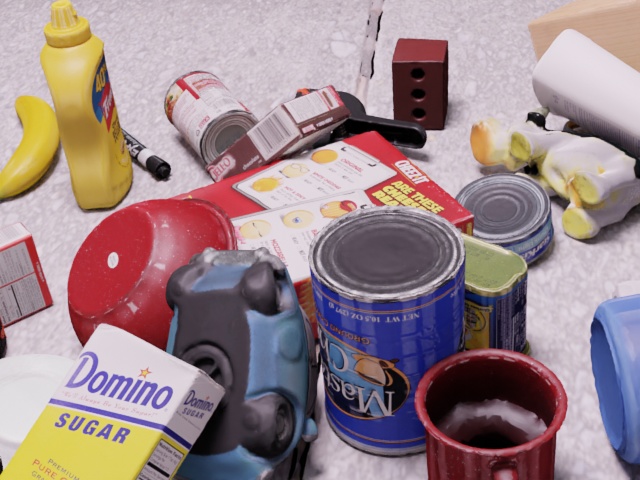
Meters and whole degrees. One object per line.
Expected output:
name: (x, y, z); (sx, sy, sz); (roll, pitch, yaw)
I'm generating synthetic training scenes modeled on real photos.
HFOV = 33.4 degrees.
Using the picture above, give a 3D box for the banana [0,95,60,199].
banana: (-0.301, -0.103, 1.099); (0.069, 0.037, 0.198); (-4, 36, 2)

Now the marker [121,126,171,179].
marker: (-0.185, -0.091, 1.081); (0.020, 0.020, 0.121); (-27, 41, -26)

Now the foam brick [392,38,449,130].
foam brick: (0.102, -0.158, 1.076); (0.053, 0.078, 0.051); (3, 35, 12)

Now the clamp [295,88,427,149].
clamp: (0.028, -0.113, 1.059); (0.120, 0.039, 0.171); (-14, 37, -11)

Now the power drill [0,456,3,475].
power drill: (-0.297, 0.108, 0.733); (0.184, 0.057, 0.187); (-4, 42, 1)

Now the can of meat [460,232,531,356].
can of meat: (0.105, 0.045, 0.793); (0.102, 0.084, 0.057); (21, 44, 33)

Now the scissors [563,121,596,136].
scissors: (0.334, -0.098, 1.011); (0.202, 0.016, 0.096); (-1, 38, 8)

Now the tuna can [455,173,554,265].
tuna can: (0.153, -0.016, 0.899); (0.086, 0.034, 0.086); (-9, 45, 8)

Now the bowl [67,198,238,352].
bowl: (-0.140, 0.027, 0.811); (0.162, 0.055, 0.162); (-22, 51, 29)

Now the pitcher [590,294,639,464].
pitcher: (0.307, 0.087, 0.682); (0.243, 0.145, 0.149); (-8, 24, 4)

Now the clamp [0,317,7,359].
clamp: (-0.323, 0.120, 0.794); (0.165, 0.036, 0.209); (17, 43, 20)

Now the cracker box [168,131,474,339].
cracker box: (-0.006, 0.001, 0.883); (0.213, 0.072, 0.164); (-20, 39, -19)

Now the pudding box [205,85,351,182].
pudding box: (-0.038, -0.090, 0.972); (0.114, 0.039, 0.089); (-33, 0, 37)

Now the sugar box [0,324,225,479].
sugar box: (-0.145, 0.145, 0.666); (0.093, 0.048, 0.176); (20, 74, 33)

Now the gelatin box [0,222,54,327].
gelatin box: (-0.271, 0.036, 0.873); (0.089, 0.073, 0.030); (-26, 39, -24)

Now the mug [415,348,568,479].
mug: (0.109, 0.136, 0.669); (0.093, 0.081, 0.117); (-8, 35, -2)

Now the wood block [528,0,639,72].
wood block: (0.316, -0.193, 1.013); (0.090, 0.091, 0.207); (-30, 18, -38)

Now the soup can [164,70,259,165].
soup can: (-0.107, -0.119, 1.064); (0.068, 0.068, 0.102); (-21, 39, -19)

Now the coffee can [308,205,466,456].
coffee can: (0.049, 0.062, 0.730); (0.103, 0.140, 0.103); (-4, 36, 3)

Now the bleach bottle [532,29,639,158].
bleach bottle: (0.307, -0.090, 0.935); (0.251, 0.102, 0.068); (38, 94, 24)

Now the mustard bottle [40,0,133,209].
mustard bottle: (-0.220, -0.131, 0.992); (0.058, 0.191, 0.096); (-4, 36, 3)
